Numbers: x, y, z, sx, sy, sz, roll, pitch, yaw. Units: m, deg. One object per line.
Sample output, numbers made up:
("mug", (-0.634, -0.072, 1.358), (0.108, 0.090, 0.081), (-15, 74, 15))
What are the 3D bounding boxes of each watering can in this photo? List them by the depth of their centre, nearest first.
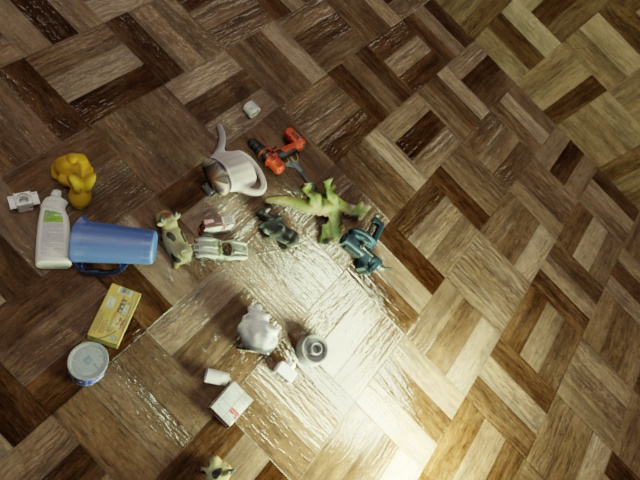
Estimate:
("watering can", (-0.343, -0.287, 1.895), (0.350, 0.102, 0.227), (50, 40, 13))

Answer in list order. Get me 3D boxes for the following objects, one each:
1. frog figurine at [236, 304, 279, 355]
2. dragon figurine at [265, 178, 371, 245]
("frog figurine", (-0.202, 0.290, 1.694), (0.137, 0.121, 0.161), (8, 75, -1))
("dragon figurine", (0.006, -0.100, 1.986), (0.413, 0.121, 0.244), (-17, 84, -21))
